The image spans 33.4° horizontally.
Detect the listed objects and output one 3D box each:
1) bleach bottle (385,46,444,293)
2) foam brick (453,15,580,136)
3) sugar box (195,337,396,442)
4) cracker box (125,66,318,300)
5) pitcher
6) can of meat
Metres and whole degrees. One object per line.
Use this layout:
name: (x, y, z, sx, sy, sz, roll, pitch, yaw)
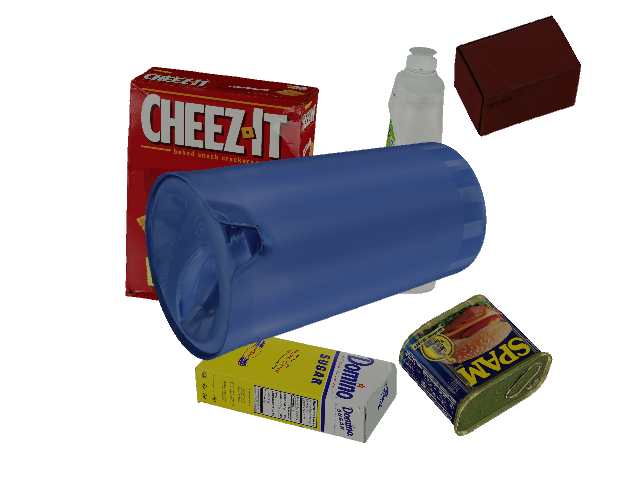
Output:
bleach bottle: (0.096, -0.076, 1.127, 0.068, 0.251, 0.102, 0, 26, -9)
foam brick: (0.145, -0.122, 0.789, 0.078, 0.051, 0.053, -18, -28, -4)
sugar box: (-0.023, 0.137, 1.030, 0.176, 0.048, 0.093, 7, 24, 21)
cracker box: (-0.095, -0.043, 0.999, 0.164, 0.214, 0.072, 8, 22, 8)
pitcher: (-0.004, -0.002, 0.805, 0.242, 0.145, 0.149, -13, 38, -31)
can of meat: (0.130, 0.103, 0.907, 0.102, 0.057, 0.084, -26, 53, -24)
